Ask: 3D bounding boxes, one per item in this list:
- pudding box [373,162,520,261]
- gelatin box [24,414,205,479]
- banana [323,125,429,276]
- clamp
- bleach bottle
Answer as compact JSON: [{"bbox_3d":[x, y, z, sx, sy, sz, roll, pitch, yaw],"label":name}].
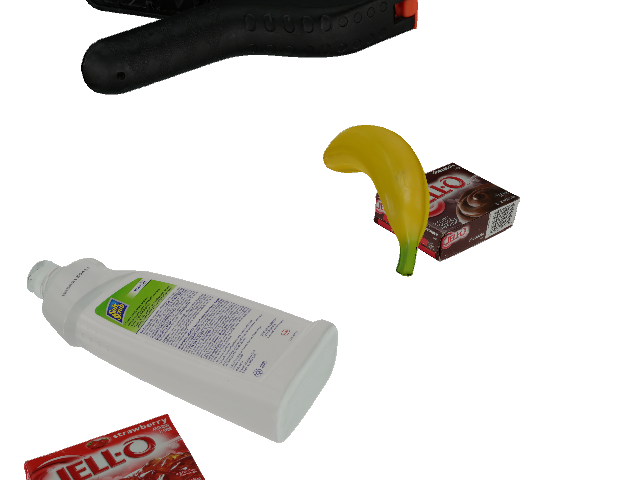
[{"bbox_3d":[0.121,-0.030,1.030,0.113,0.039,0.090,-21,41,-37],"label":"pudding box"},{"bbox_3d":[-0.114,0.139,0.599,0.089,0.030,0.073,-16,28,-20],"label":"gelatin box"},{"bbox_3d":[0.041,-0.050,0.795,0.037,0.070,0.198,24,19,-24],"label":"banana"},{"bbox_3d":[-0.036,-0.104,0.505,0.171,0.039,0.120,-3,40,0],"label":"clamp"},{"bbox_3d":[-0.119,0.068,0.849,0.251,0.068,0.102,21,44,18],"label":"bleach bottle"}]
